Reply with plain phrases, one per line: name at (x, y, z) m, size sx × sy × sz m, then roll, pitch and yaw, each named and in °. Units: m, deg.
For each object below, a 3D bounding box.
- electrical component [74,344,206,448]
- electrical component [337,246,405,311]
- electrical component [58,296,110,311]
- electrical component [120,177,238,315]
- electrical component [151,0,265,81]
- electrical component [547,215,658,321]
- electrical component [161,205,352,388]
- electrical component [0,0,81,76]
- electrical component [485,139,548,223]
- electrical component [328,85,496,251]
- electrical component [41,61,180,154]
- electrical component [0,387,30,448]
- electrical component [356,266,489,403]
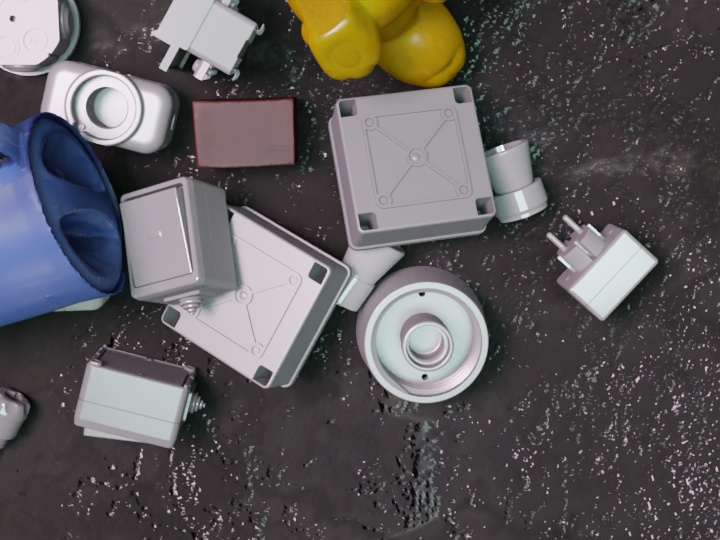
electrical component at (-0.173, 0.106, 0.862) m, size 0.096 × 0.061 × 0.061 m, roll 15°, pitch 98°, yaw -5°
electrical component at (0.000, 0.000, 0.863) m, size 0.044 × 0.044 × 0.065 m, roll 34°, pitch 101°, yaw -7°
electrical component at (-0.225, -0.017, 0.844) m, size 0.059 × 0.053 × 0.095 m, roll -2°, pitch 99°, yaw -2°
electrical component at (-0.135, -0.014, 0.794) m, size 0.062 × 0.061 × 0.096 m, roll -14°, pitch 78°, yaw 23°
electrical component at (-0.108, -0.175, 0.789) m, size 0.063 × 0.121 × 0.078 m, roll 29°, pitch 97°, yaw -9°
electrical component at (0.185, -0.011, 0.865) m, size 0.077 × 0.047 × 0.065 m, roll 41°, pitch 95°, yaw -8°
electrical component at (-0.080, 0.020, 0.837) m, size 0.109 × 0.056 × 0.108 m, roll 31°, pitch 98°, yaw 16°
electrical component at (-0.257, -0.188, 0.816) m, size 0.080 × 0.051 × 0.080 m, roll 0°, pitch 99°, yaw -2°
electrical component at (0.121, -0.070, 0.854) m, size 0.045 × 0.045 × 0.055 m, roll -21°, pitch 100°, yaw 1°
electrical component at (0.039, -0.078, 0.821) m, size 0.109 × 0.056 × 0.108 m, roll -8°, pitch 78°, yaw -9°
electrical component at (-0.191, -0.125, 0.825) m, size 0.095 × 0.059 × 0.053 m, roll 14°, pitch 98°, yaw -5°
electrical component at (-0.296, 0.128, 0.875) m, size 0.035 × 0.035 × 0.061 m, roll 29°, pitch 99°, yaw -7°
electrical component at (0.052, 0.055, 0.863) m, size 0.108 × 0.060 × 0.108 m, roll 0°, pitch 100°, yaw -2°
